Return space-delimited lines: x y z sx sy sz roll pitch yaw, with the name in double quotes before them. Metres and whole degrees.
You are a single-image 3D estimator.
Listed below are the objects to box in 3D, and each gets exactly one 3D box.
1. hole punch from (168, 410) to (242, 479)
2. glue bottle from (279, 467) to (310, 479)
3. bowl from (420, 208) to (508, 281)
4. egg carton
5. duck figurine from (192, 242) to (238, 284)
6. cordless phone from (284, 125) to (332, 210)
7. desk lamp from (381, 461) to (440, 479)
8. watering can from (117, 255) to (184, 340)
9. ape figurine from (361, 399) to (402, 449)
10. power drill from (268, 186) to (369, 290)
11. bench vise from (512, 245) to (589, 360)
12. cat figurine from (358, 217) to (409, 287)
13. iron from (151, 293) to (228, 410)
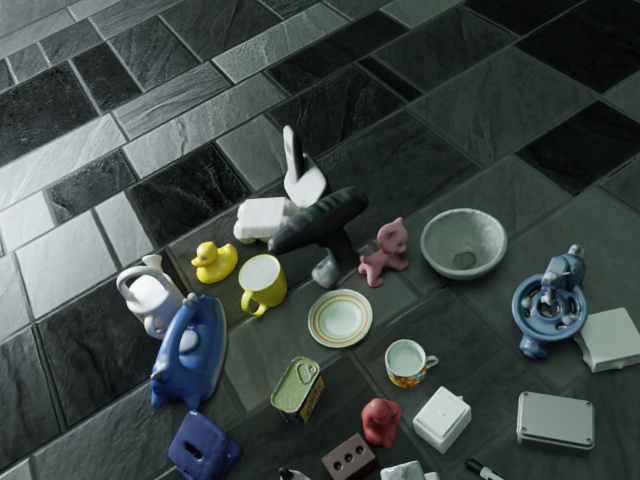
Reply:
"hole punch" -0.205 0.367 0.993 0.108 0.091 0.101 26 63 31
"glue bottle" -0.034 0.382 0.881 0.078 0.173 0.037 10 56 23
"bowl" 0.287 0.021 1.147 0.167 0.075 0.167 -7 51 9
"egg carton" -0.120 -0.043 1.312 0.150 0.069 0.107 -4 52 12
"duck figurine" -0.236 0.037 1.268 0.105 0.086 0.077 -38 52 -15
"cordless phone" -0.040 -0.160 1.308 0.094 0.185 0.147 -30 51 -9
"desk lamp" 0.136 0.406 0.790 0.118 0.214 0.203 -16 50 2
"watering can" -0.343 0.110 1.168 0.101 0.194 0.172 -30 51 -9
"ape figurine" 0.101 0.298 0.965 0.078 0.092 0.076 -33 51 -12
"power drill" 0.011 0.004 1.148 0.230 0.209 0.075 -41 53 -18
"bench vise" 0.396 0.074 0.980 0.121 0.220 0.207 6 54 19
"cat figurine" 0.133 0.017 1.164 0.128 0.118 0.067 -34 52 -13
"iron" -0.258 0.192 1.114 0.118 0.142 0.258 0 52 15
